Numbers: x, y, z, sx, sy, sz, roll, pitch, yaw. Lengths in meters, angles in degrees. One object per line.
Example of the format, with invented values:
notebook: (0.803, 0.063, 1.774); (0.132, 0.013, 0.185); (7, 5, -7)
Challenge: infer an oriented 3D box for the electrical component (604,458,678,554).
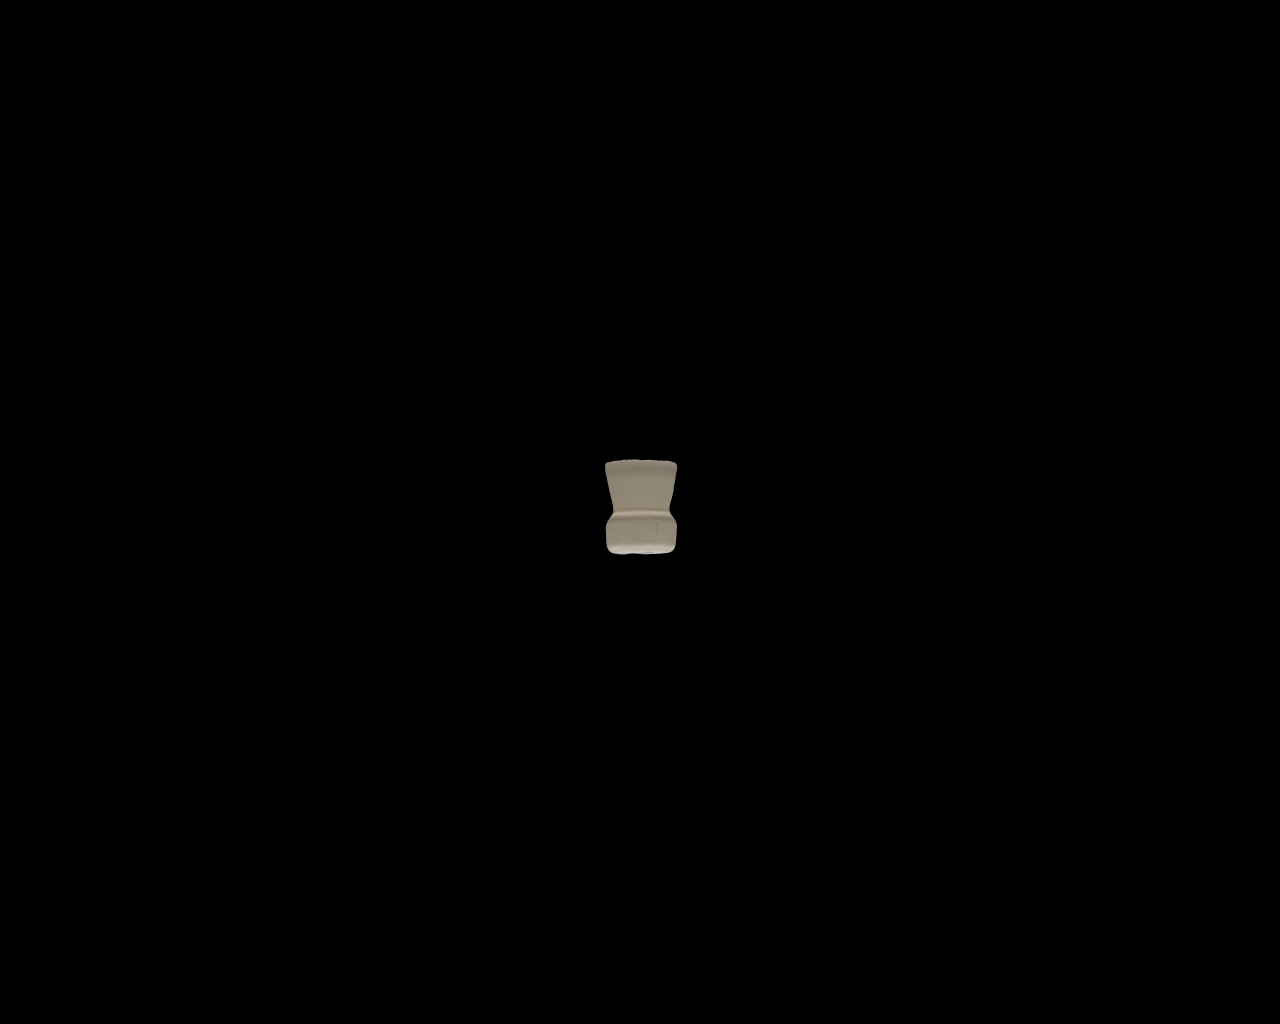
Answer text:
electrical component: (0.001, -0.003, 0.650); (0.045, 0.055, 0.045); (0, -5, 0)
